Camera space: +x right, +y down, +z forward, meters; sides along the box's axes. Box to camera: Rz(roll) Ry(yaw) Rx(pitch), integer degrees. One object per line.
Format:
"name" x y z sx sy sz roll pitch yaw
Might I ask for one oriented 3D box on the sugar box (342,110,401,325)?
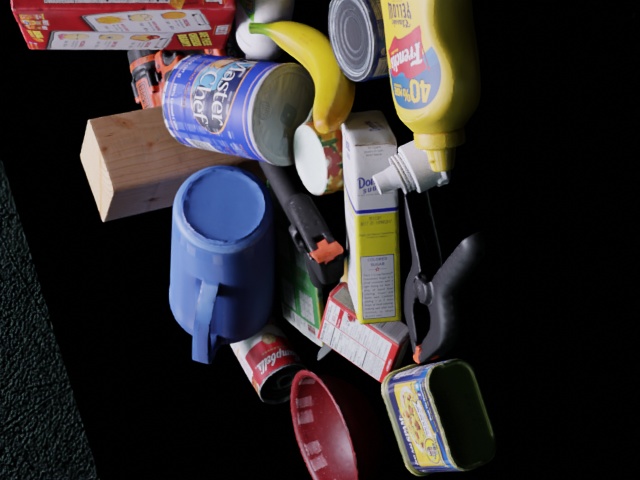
"sugar box" 0.048 -0.021 0.980 0.093 0.048 0.176 -103 11 -64

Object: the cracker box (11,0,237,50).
"cracker box" -0.198 -0.245 1.088 0.164 0.213 0.072 160 107 -80

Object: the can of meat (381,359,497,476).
"can of meat" 0.109 0.161 0.968 0.084 0.057 0.102 -29 78 64

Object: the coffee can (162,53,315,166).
"coffee can" -0.080 -0.137 1.103 0.141 0.102 0.103 15 119 42

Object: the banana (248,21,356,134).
"banana" -0.005 -0.159 1.007 0.198 0.069 0.037 -123 15 -47

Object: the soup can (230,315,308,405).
"soup can" -0.065 0.145 1.330 0.102 0.068 0.068 54 149 40

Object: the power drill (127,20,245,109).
"power drill" -0.161 -0.222 1.270 0.188 0.057 0.184 -24 81 47

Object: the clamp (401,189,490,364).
"clamp" 0.106 0.039 0.923 0.120 0.039 0.171 -131 33 -61

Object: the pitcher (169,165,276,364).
"pitcher" -0.113 0.027 1.225 0.149 0.144 0.243 57 162 20

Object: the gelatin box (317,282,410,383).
"gelatin box" 0.044 0.093 1.061 0.089 0.030 0.073 34 143 17

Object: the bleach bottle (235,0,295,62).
"bleach bottle" -0.058 -0.281 1.071 0.251 0.068 0.103 97 151 -46

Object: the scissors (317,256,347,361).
"scissors" 0.024 0.072 1.148 0.202 0.016 0.096 -29 75 64

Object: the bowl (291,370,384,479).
"bowl" 0.026 0.215 1.185 0.162 0.055 0.162 45 143 49

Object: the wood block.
"wood block" -0.155 -0.098 1.212 0.090 0.205 0.091 68 155 15

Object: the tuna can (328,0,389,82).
"tuna can" 0.041 -0.184 0.941 0.086 0.033 0.086 44 142 50

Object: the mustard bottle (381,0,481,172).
"mustard bottle" 0.086 -0.148 0.832 0.096 0.058 0.191 22 124 61

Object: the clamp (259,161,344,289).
"clamp" -0.007 0.001 1.077 0.164 0.036 0.210 66 175 -20
